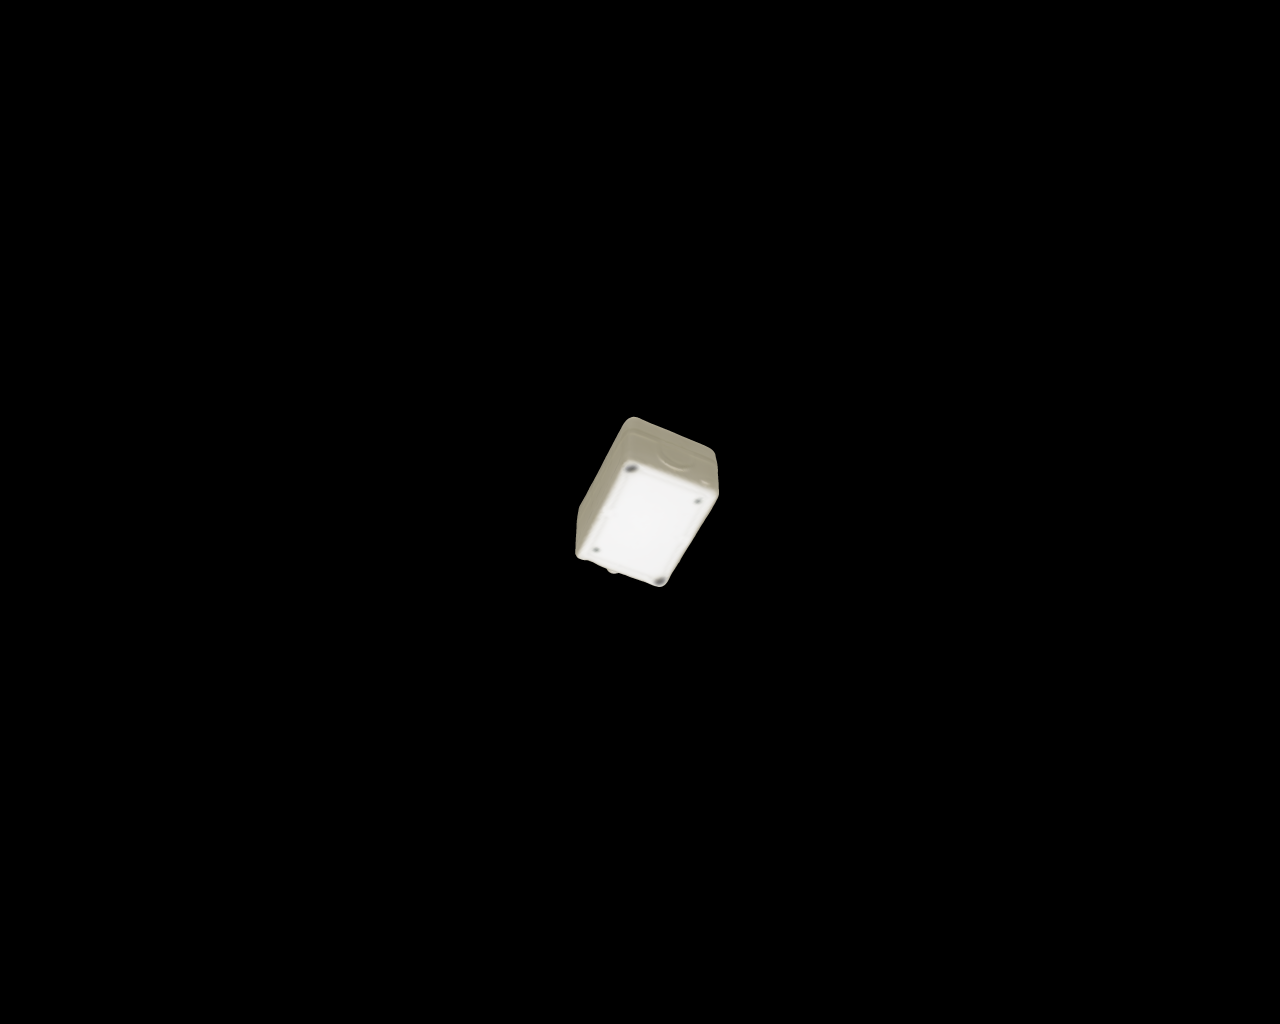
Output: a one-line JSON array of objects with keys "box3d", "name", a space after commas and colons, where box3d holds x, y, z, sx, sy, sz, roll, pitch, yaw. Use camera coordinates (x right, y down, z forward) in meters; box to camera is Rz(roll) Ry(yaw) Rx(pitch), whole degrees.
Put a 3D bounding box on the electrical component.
[{"box3d": [0.001, -0.003, 0.650, 0.062, 0.096, 0.061, 21, 32, -14], "name": "electrical component"}]
